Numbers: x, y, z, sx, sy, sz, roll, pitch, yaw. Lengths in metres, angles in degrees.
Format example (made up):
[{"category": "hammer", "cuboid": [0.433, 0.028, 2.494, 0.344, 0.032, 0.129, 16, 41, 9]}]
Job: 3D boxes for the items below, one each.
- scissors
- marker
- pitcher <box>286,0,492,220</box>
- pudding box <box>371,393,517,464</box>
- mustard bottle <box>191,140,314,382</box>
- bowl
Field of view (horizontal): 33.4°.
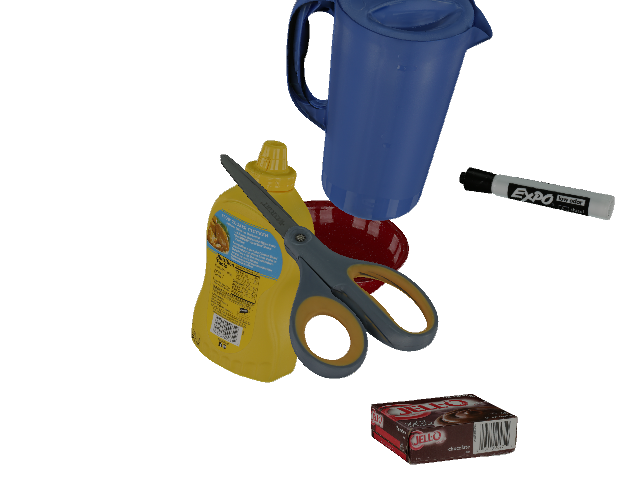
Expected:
[{"category": "scissors", "cuboid": [-0.020, 0.016, 0.663, 0.202, 0.016, 0.096, 33, 55, 25]}, {"category": "marker", "cuboid": [0.165, -0.037, 0.827, 0.121, 0.020, 0.020, 14, 6, 26]}, {"category": "pitcher", "cuboid": [0.056, -0.141, 1.055, 0.144, 0.243, 0.149, -24, 53, -30]}, {"category": "pudding box", "cuboid": [0.115, 0.176, 1.005, 0.113, 0.039, 0.090, -1, 7, -20]}, {"category": "mustard bottle", "cuboid": [-0.051, 0.012, 0.866, 0.096, 0.192, 0.058, 25, 26, 33]}, {"category": "bowl", "cuboid": [0.011, 0.020, 1.145, 0.162, 0.055, 0.162, 5, 33, -3]}]
